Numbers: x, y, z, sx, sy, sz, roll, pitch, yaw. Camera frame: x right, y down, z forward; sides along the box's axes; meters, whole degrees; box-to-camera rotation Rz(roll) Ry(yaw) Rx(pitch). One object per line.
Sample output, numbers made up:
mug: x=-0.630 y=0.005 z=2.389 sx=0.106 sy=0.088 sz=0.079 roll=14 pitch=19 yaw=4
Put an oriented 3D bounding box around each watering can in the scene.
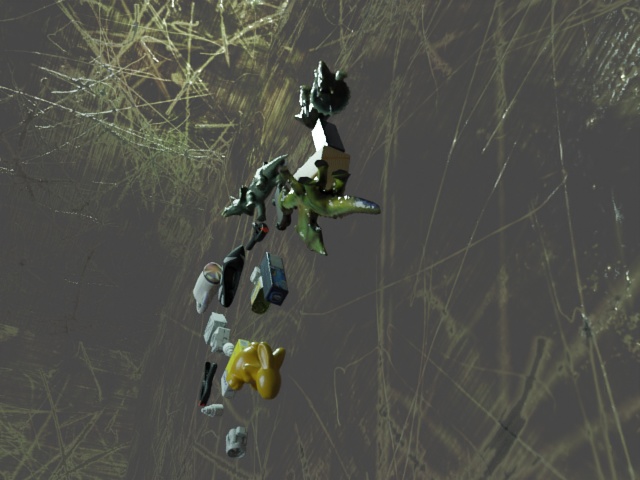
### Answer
watering can: x=-0.547 y=0.204 z=2.496 sx=0.103 sy=0.221 sz=0.355 roll=20 pitch=23 yaw=-21

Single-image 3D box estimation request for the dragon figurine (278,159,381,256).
dragon figurine: x=0.004 y=-0.069 z=1.367 sx=0.123 sy=0.237 sz=0.416 roll=-22 pitch=40 yaw=-30
